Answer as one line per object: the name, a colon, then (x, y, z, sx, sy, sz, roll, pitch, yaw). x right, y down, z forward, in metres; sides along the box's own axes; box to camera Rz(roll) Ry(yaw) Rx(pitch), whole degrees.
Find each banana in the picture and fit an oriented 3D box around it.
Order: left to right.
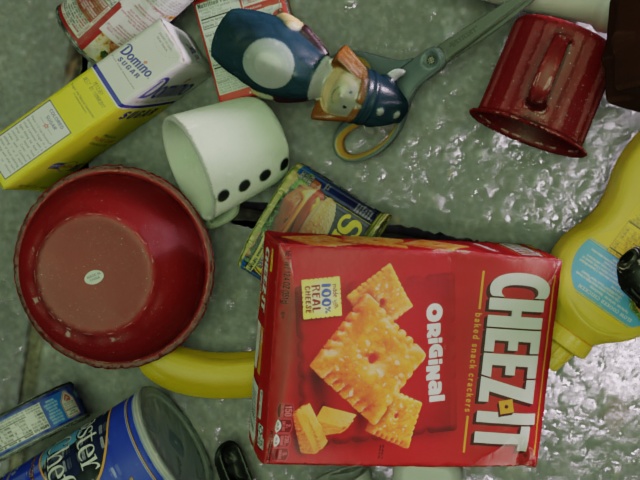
banana: (-0.064, 0.098, 0.854, 0.198, 0.037, 0.069, 0, 134, 7)

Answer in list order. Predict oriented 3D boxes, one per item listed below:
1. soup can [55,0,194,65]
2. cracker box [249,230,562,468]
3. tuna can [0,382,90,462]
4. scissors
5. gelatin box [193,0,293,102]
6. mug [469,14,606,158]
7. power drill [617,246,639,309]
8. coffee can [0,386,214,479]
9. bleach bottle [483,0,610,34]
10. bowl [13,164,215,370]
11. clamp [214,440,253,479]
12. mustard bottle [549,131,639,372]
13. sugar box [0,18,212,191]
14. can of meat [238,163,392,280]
soup can: (-0.149, -0.191, 0.843, 0.102, 0.068, 0.068, -37, 86, 18)
cracker box: (0.061, 0.082, 0.789, 0.213, 0.072, 0.164, 3, 99, -12)
tuna can: (-0.233, 0.148, 0.866, 0.086, 0.086, 0.034, -27, 87, 8)
scissors: (0.069, -0.147, 0.824, 0.096, 0.016, 0.202, 47, 113, 13)
gelatin box: (-0.054, -0.159, 0.859, 0.073, 0.030, 0.089, -15, 90, 10)
mug: (0.167, -0.117, 0.787, 0.093, 0.117, 0.081, 22, 90, 14)
power drill: (0.325, 0.013, 0.769, 0.184, 0.057, 0.188, 37, 98, -22)
coffee can: (-0.170, 0.195, 0.850, 0.140, 0.102, 0.103, -32, 87, 8)
bleach bottle: (0.110, -0.229, 0.817, 0.251, 0.068, 0.102, 11, 91, 10)
bowl: (-0.164, 0.023, 0.812, 0.162, 0.055, 0.162, 0, 94, 5)
clamp: (-0.031, 0.250, 0.841, 0.120, 0.039, 0.171, 7, 108, 45)
mustard bottle: (0.228, 0.019, 0.808, 0.096, 0.058, 0.192, 34, 96, -7)
sugar box: (-0.173, -0.103, 0.846, 0.176, 0.093, 0.048, -31, 88, 8)
can of meat: (-0.005, 0.001, 0.844, 0.084, 0.057, 0.102, 33, 96, 8)
